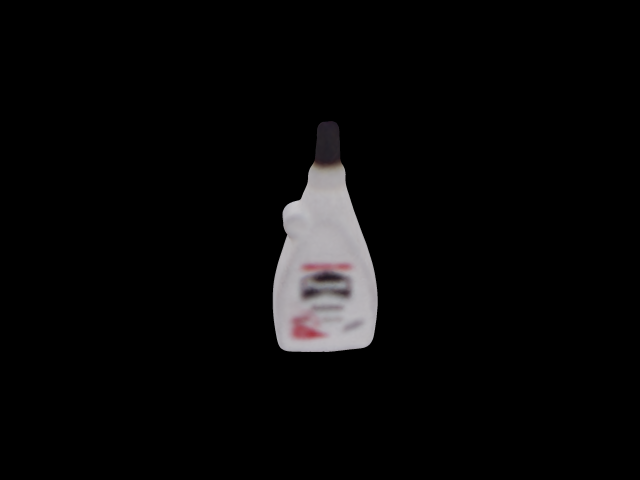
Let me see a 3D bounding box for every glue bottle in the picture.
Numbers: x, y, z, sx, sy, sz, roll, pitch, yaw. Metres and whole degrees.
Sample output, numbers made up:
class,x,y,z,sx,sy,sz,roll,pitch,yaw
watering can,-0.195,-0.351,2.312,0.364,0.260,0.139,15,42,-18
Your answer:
class,x,y,z,sx,sy,sz,roll,pitch,yaw
glue bottle,0.004,0.001,0.400,0.078,0.173,0.037,-4,29,-6
